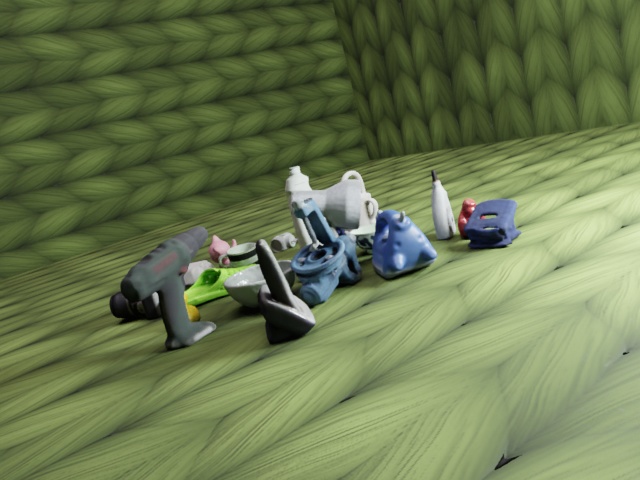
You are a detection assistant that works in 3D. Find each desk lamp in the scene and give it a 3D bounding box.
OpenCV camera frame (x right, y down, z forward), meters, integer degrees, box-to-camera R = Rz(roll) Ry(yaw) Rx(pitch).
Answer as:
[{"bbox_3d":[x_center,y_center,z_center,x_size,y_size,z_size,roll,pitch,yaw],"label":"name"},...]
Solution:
[{"bbox_3d":[0.019,-0.030,1.384,0.203,0.214,0.118,-14,12,0],"label":"desk lamp"}]

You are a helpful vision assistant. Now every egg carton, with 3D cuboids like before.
[{"bbox_3d":[-0.362,0.106,1.568,0.150,0.069,0.107,-10,12,19],"label":"egg carton"}]

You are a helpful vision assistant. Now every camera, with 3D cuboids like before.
[{"bbox_3d":[-0.449,0.139,1.439,0.136,0.101,0.143,-13,11,5],"label":"camera"}]

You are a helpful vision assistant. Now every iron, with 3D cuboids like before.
[{"bbox_3d":[0.161,-0.007,1.283,0.119,0.141,0.258,-17,12,-10],"label":"iron"}]

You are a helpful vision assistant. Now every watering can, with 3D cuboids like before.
[{"bbox_3d":[0.100,-0.110,1.720,0.172,0.194,0.101,-8,13,28],"label":"watering can"}]

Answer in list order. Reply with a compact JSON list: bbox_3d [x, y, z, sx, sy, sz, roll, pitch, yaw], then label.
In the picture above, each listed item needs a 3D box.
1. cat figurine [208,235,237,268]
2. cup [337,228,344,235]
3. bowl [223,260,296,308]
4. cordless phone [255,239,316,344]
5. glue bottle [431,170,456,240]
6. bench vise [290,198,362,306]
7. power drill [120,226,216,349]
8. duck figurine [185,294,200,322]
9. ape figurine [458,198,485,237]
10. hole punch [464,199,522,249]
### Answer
[{"bbox_3d":[-0.276,0.037,1.672,0.067,0.118,0.128,-8,13,29],"label":"cat figurine"},{"bbox_3d":[0.031,0.003,1.512,0.092,0.095,0.117,-23,14,-37],"label":"cup"},{"bbox_3d":[-0.124,0.105,1.263,0.167,0.075,0.167,-14,11,3],"label":"bowl"},{"bbox_3d":[-0.077,0.079,1.049,0.094,0.185,0.147,-16,12,-9],"label":"cordless phone"},{"bbox_3d":[0.302,-0.092,1.435,0.037,0.173,0.078,-8,13,29],"label":"glue bottle"},{"bbox_3d":[0.000,0.006,1.217,0.121,0.220,0.208,-11,12,18],"label":"bench vise"},{"bbox_3d":[-0.285,0.099,1.152,0.075,0.208,0.230,-7,14,33],"label":"power drill"},{"bbox_3d":[-0.318,0.146,1.280,0.078,0.086,0.104,-20,13,-25],"label":"duck figurine"},{"bbox_3d":[0.364,-0.055,1.385,0.078,0.092,0.076,-17,12,-14],"label":"ape figurine"},{"bbox_3d":[0.384,-0.037,1.276,0.108,0.091,0.101,-3,16,44],"label":"hole punch"}]
